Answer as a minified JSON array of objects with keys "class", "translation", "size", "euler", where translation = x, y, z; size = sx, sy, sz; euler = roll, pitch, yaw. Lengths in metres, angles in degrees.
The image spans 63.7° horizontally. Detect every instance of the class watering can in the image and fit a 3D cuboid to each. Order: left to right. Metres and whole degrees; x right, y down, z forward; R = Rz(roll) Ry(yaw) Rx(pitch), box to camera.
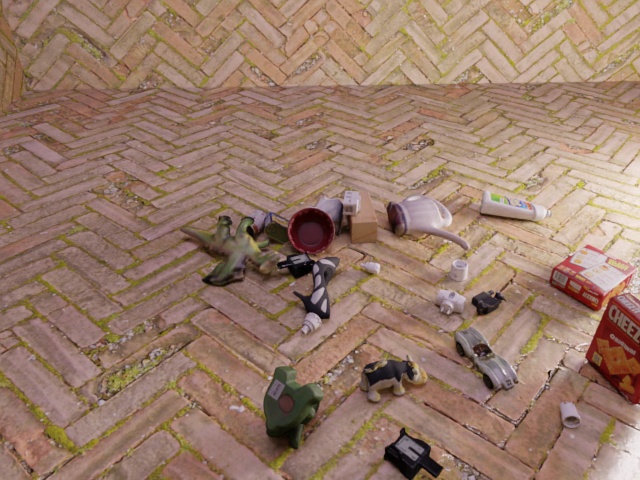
[{"class":"watering can","translation":[0.367,-0.063,1.819],"size":[0.225,0.101,0.355],"euler":[-8,35,-10]}]

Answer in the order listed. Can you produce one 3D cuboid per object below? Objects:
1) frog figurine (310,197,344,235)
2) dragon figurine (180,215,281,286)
[{"class":"frog figurine","translation":[0.006,-0.093,1.849],"size":[0.159,0.120,0.140],"euler":[11,66,-1]},{"class":"dragon figurine","translation":[-0.310,0.043,1.674],"size":[0.410,0.119,0.249],"euler":[0,41,16]}]
